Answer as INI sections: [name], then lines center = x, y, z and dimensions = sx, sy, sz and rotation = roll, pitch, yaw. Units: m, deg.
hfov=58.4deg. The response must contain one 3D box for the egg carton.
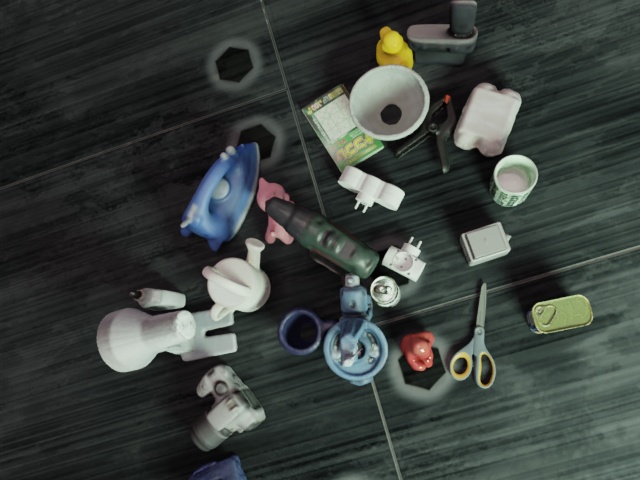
[egg carton]
center = 0.342, -0.247, 1.175
dimensions = 0.107, 0.069, 0.150
rotation = 20, 83, 13

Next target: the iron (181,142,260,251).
[iron]
center = -0.211, -0.115, 1.207
dimensions = 0.118, 0.141, 0.258
rotation = 24, 84, 14

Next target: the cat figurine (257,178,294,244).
[cat figurine]
center = -0.095, -0.062, 1.189
dimensions = 0.067, 0.118, 0.128
rotation = -3, 78, 10

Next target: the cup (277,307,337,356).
[cup]
center = -0.018, 0.180, 1.140
dimensions = 0.117, 0.095, 0.091
rotation = -14, 77, 7

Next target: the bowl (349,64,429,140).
[bowl]
center = 0.147, -0.279, 1.212
dimensions = 0.167, 0.075, 0.167
rotation = -2, 79, 9

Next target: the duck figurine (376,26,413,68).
[duck figurine]
center = 0.158, -0.410, 1.230
dimensions = 0.077, 0.086, 0.104
rotation = -27, 76, 4

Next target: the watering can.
[watering can]
center = -0.169, 0.078, 1.134
dimensions = 0.100, 0.194, 0.173
rotation = 8, 80, 12

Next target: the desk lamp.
[desk lamp]
center = -0.295, 0.184, 1.125
dimensions = 0.203, 0.214, 0.118
rotation = -13, 77, 7

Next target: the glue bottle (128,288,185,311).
[glue bottle]
center = -0.342, 0.118, 1.167
dimensions = 0.078, 0.173, 0.037
rotation = -7, 78, 9

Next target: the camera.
[camera]
center = -0.204, 0.341, 1.137
dimensions = 0.137, 0.101, 0.143
rotation = -41, 75, 0

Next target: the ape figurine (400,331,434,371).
[ape figurine]
center = 0.191, 0.209, 1.100
dimensions = 0.076, 0.092, 0.078
rotation = 36, 87, 15

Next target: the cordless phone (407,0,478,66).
[cordless phone]
center = 0.250, -0.441, 1.169
dimensions = 0.147, 0.185, 0.094
rotation = 2, 79, 10

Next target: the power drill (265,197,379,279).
[power drill]
center = 0.010, 0.004, 1.111
dimensions = 0.229, 0.208, 0.076
rotation = 29, 85, 14

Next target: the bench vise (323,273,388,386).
[bench vise]
center = 0.050, 0.168, 1.066
dimensions = 0.121, 0.220, 0.207
rotation = -22, 76, 5

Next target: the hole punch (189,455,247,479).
[hole punch]
center = -0.201, 0.484, 1.113
dimensions = 0.108, 0.091, 0.101
rotation = -27, 76, 4
